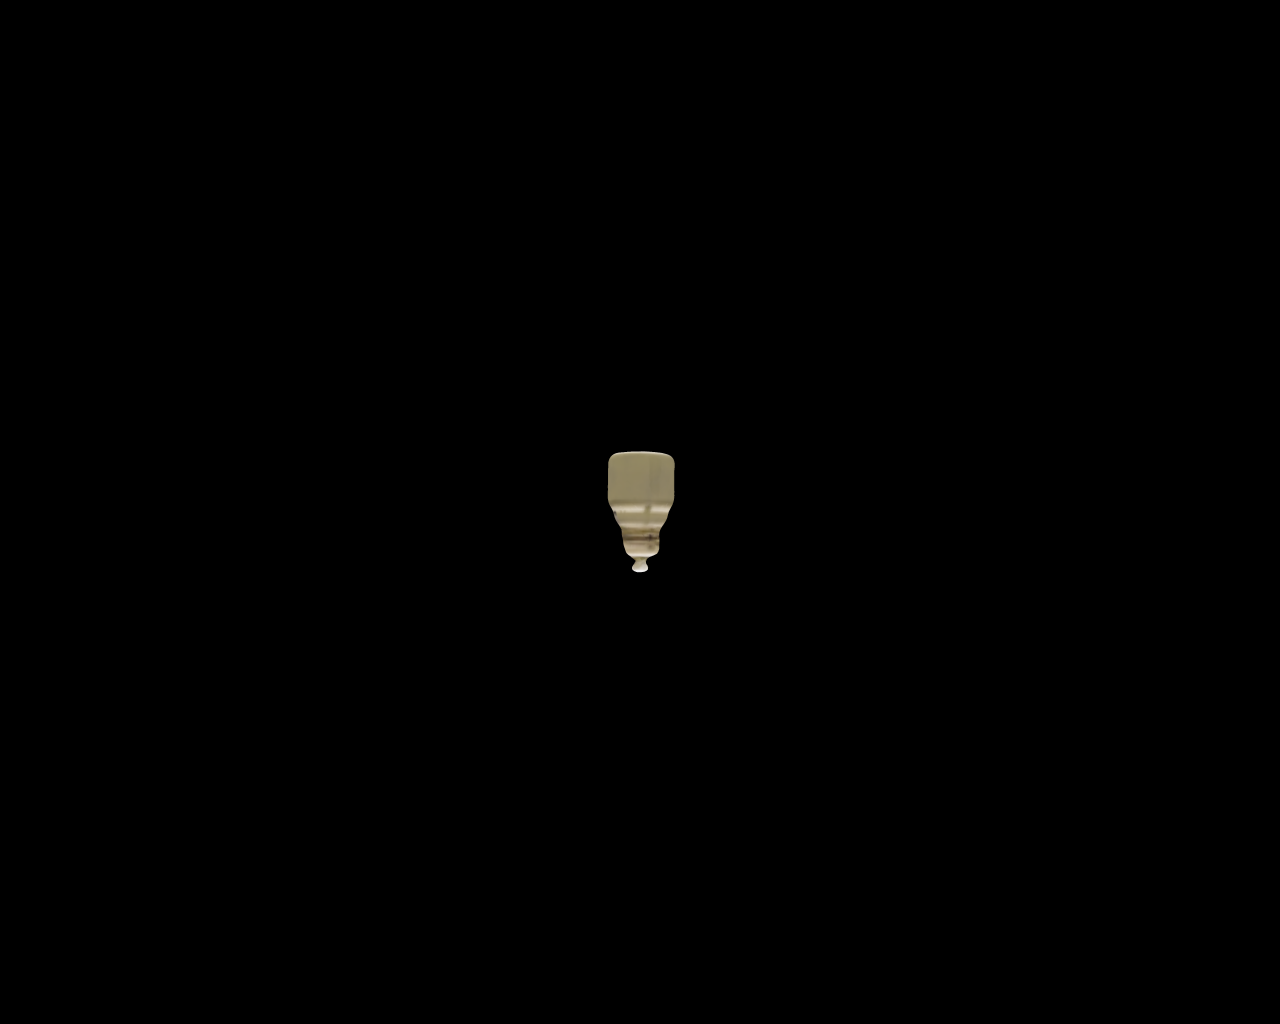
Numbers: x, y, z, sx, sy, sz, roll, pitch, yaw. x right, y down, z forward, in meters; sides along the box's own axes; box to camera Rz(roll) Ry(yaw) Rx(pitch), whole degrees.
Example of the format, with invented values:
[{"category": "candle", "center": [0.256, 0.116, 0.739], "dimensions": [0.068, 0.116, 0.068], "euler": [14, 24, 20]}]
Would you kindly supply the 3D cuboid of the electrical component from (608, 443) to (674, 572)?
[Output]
[{"category": "electrical component", "center": [0.001, -0.003, 0.650], "dimensions": [0.040, 0.078, 0.040], "euler": [0, -2, 0]}]
